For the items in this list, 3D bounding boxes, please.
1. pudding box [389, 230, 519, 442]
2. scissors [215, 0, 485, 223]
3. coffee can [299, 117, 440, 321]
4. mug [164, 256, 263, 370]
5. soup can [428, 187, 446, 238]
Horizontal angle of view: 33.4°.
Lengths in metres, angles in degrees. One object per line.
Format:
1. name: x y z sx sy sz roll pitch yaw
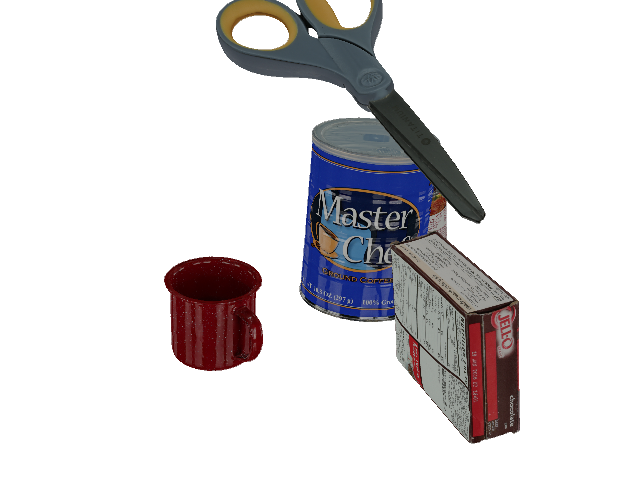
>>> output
1. pudding box: 0.082 0.057 0.658 0.039 0.090 0.114 -13 26 -18
2. scissors: 0.005 -0.073 0.513 0.096 0.202 0.016 -15 -39 1
3. coffee can: 0.039 -0.019 0.871 0.103 0.140 0.103 4 22 -2
4. mug: -0.096 0.077 1.028 0.093 0.081 0.117 -22 36 -40
5. soup can: 0.099 -0.021 1.118 0.068 0.102 0.068 -3 34 2
